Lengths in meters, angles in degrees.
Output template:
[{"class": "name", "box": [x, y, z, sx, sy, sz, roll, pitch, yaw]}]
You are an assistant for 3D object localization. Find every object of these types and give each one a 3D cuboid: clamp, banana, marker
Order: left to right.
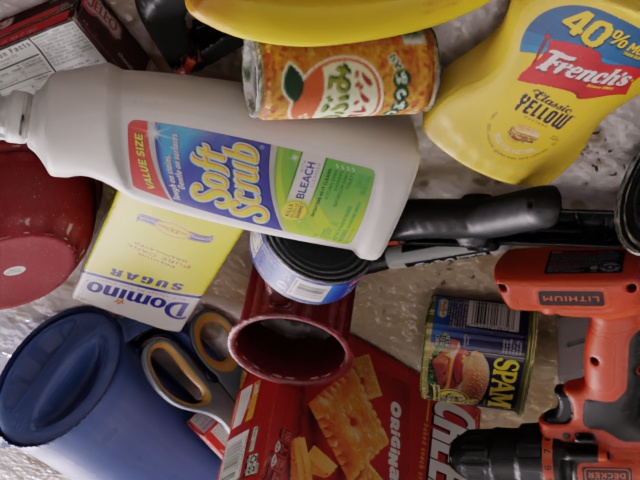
[{"class": "clamp", "box": [-0.050, -0.150, 0.559, 0.164, 0.036, 0.210, -1, 159, -35]}, {"class": "banana", "box": [0.027, -0.133, 0.562, 0.197, 0.037, 0.070, -15, 155, -9]}, {"class": "marker", "box": [0.080, 0.008, 0.775, 0.121, 0.020, 0.020, -10, 137, 24]}, {"class": "clamp", "box": [0.105, -0.013, 0.692, 0.172, 0.039, 0.120, -3, 165, 30]}]

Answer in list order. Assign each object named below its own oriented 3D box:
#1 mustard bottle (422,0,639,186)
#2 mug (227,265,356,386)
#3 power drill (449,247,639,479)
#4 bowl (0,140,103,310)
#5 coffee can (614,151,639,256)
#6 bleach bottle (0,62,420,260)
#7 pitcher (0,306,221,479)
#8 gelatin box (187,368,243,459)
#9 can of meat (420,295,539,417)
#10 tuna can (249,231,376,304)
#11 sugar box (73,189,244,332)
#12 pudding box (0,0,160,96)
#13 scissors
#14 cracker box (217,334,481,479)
[{"class": "mustard bottle", "box": [0.144, -0.108, 0.588, 0.096, 0.058, 0.192, 23, 139, -17]}, {"class": "mug", "box": [-0.019, 0.043, 0.791, 0.093, 0.081, 0.117, -3, 139, 16]}, {"class": "power drill", "box": [0.171, 0.098, 0.752, 0.185, 0.057, 0.187, -4, 116, 19]}, {"class": "bowl", "box": [-0.222, 0.002, 0.748, 0.162, 0.055, 0.162, -21, 152, -12]}, {"class": "coffee can", "box": [0.267, -0.008, 0.647, 0.140, 0.102, 0.103, 26, 139, -18]}, {"class": "bleach bottle", "box": [-0.071, -0.052, 0.658, 0.250, 0.068, 0.103, 7, 132, -15]}, {"class": "pitcher", "box": [-0.154, 0.168, 0.952, 0.149, 0.145, 0.242, -2, 145, 34]}, {"class": "gelatin box", "box": [-0.062, 0.151, 0.932, 0.030, 0.089, 0.073, 30, 161, 44]}, {"class": "can of meat", "box": [0.123, 0.089, 0.837, 0.084, 0.057, 0.102, 7, 141, 8]}, {"class": "tuna can", "box": [-0.005, 0.001, 0.733, 0.086, 0.086, 0.034, 19, 142, -11]}, {"class": "sugar box", "box": [-0.118, 0.001, 0.791, 0.093, 0.048, 0.176, 20, 139, -12]}, {"class": "pudding box", "box": [-0.153, -0.099, 0.682, 0.090, 0.039, 0.113, -13, 134, 26]}, {"class": "scissors", "box": [-0.061, 0.138, 0.888, 0.201, 0.096, 0.016, 42, 151, -18]}, {"class": "cracker box", "box": [0.031, 0.173, 0.874, 0.213, 0.164, 0.072, 31, 139, -23]}]
